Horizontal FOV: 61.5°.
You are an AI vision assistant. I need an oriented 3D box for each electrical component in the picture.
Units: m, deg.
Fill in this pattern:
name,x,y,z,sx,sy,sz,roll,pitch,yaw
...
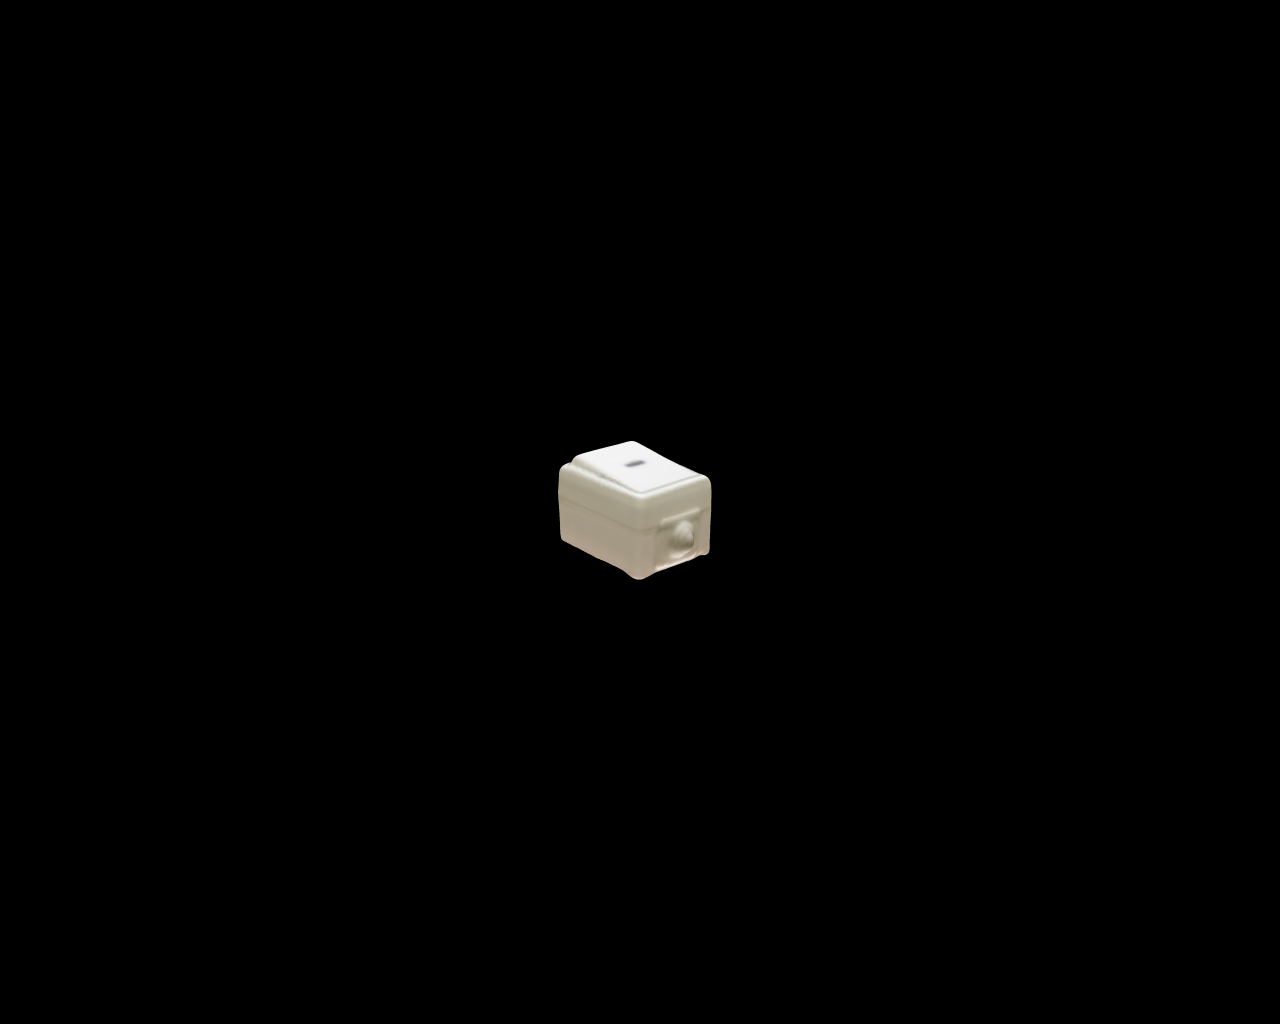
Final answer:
name,x,y,z,sx,sy,sz,roll,pitch,yaw
electrical component,0.001,-0.003,0.650,0.062,0.061,0.096,-17,28,-37
